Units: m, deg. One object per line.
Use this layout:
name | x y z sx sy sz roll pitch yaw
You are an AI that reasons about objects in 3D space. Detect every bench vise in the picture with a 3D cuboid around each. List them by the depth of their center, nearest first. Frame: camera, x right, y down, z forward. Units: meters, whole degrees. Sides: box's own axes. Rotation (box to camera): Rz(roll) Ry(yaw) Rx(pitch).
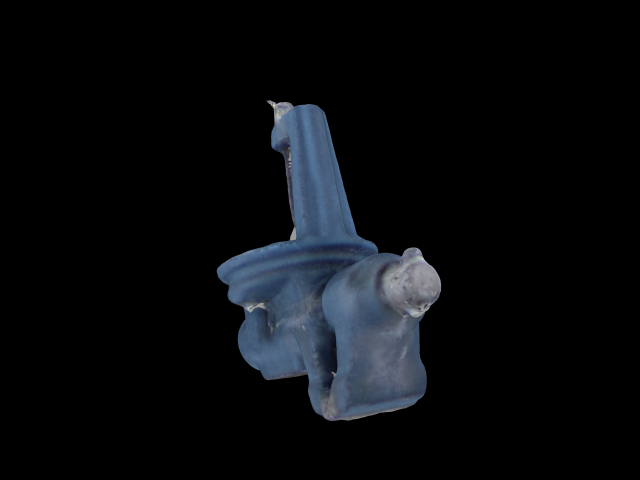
bench vise | 0.012 0.001 0.409 0.206 0.220 0.122 0 0 41
